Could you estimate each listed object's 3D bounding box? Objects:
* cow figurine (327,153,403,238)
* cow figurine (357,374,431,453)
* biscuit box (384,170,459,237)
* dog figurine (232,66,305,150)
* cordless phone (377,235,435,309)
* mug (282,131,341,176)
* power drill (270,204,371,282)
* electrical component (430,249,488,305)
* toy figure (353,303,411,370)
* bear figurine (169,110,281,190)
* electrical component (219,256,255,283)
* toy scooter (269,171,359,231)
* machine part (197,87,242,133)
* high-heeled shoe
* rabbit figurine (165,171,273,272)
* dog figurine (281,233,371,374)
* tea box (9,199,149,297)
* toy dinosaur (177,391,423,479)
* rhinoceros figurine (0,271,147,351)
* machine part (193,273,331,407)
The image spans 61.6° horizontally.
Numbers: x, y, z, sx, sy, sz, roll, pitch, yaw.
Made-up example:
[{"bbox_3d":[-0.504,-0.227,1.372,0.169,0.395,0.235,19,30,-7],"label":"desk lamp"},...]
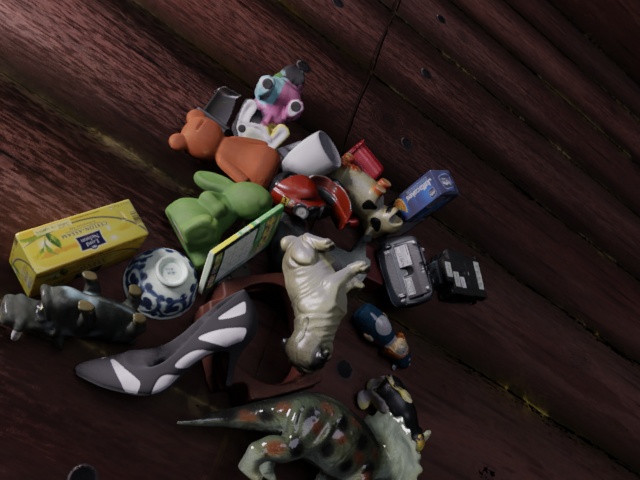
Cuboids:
[{"bbox_3d":[0.092,-0.079,1.142,0.195,0.127,0.085,37,34,2],"label":"cow figurine"},{"bbox_3d":[0.147,0.323,0.965,0.068,0.098,0.167,-25,81,-48],"label":"cow figurine"},{"bbox_3d":[0.206,-0.076,1.161,0.059,0.202,0.063,-6,68,-35],"label":"biscuit box"},{"bbox_3d":[-0.100,-0.280,1.138,0.108,0.191,0.219,32,16,-13],"label":"dog figurine"},{"bbox_3d":[0.200,0.063,1.136,0.184,0.089,0.146,3,70,-64],"label":"cordless phone"},{"bbox_3d":[-0.025,-0.166,1.080,0.080,0.107,0.110,39,30,-47],"label":"mug"},{"bbox_3d":[-0.002,-0.003,1.051,0.207,0.086,0.232,23,47,-24],"label":"power drill"},{"bbox_3d":[0.313,0.085,1.243,0.134,0.058,0.115,13,56,-29],"label":"electrical component"},{"bbox_3d":[0.129,0.193,1.056,0.064,0.058,0.154,-43,95,-3],"label":"toy figure"},{"bbox_3d":[-0.179,-0.149,1.012,0.196,0.131,0.120,19,51,-3],"label":"bear figurine"},{"bbox_3d":[-0.151,0.049,0.961,0.094,0.021,0.063,-16,75,-41],"label":"electrical component"},{"bbox_3d":[0.001,-0.068,1.002,0.184,0.075,0.135,-3,44,-41],"label":"toy scooter"},{"bbox_3d":[-0.210,-0.258,1.084,0.084,0.039,0.139,30,53,-11],"label":"machine part"},{"bbox_3d":[-0.215,0.137,0.762,0.249,0.086,0.145,4,94,-10],"label":"high-heeled shoe"},{"bbox_3d":[-0.168,-0.046,0.932,0.170,0.121,0.159,-27,45,-17],"label":"rabbit figurine"},{"bbox_3d":[-0.029,0.099,0.866,0.173,0.121,0.190,26,64,21],"label":"dog figurine"},{"bbox_3d":[-0.353,0.010,0.791,0.169,0.098,0.068,-28,82,-40],"label":"tea box"},{"bbox_3d":[0.003,0.306,0.821,0.404,0.131,0.192,40,69,-20],"label":"toy dinosaur"},{"bbox_3d":[-0.337,0.103,0.749,0.190,0.112,0.073,17,39,-41],"label":"rhinoceros figurine"},{"bbox_3d":[-0.096,0.163,0.893,0.201,0.087,0.201,-4,68,-38],"label":"machine part"}]
